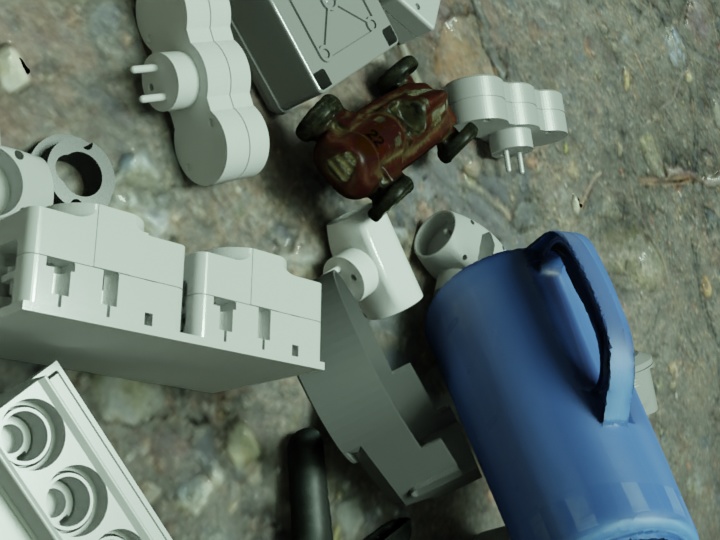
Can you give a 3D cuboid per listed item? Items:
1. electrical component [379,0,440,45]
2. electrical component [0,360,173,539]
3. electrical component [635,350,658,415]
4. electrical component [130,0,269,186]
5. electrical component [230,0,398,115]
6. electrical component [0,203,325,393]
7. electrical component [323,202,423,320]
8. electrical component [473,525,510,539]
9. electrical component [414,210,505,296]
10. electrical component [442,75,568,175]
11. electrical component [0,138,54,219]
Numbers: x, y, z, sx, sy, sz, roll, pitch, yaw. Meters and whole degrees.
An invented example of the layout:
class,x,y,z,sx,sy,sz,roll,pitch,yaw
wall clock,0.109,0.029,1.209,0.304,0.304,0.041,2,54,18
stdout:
class,x,y,z,sx,sy,sz,roll,pitch,yaw
electrical component,0.052,-0.238,0.868,0.047,0.076,0.083,33,57,-35
electrical component,-0.161,0.121,0.557,0.079,0.063,0.121,-42,109,-44
electrical component,0.217,0.101,0.935,0.080,0.080,0.051,-17,96,-46
electrical component,-0.113,-0.121,0.683,0.074,0.052,0.138,-17,91,-46
electrical component,-0.041,-0.184,0.772,0.109,0.056,0.108,-42,109,-43
electrical component,-0.123,0.019,0.594,0.186,0.105,0.060,16,67,-42
electrical component,0.000,0.000,0.769,0.079,0.044,0.077,-33,102,-45
electrical component,0.109,0.228,0.776,0.048,0.100,0.100,53,46,-6
electrical component,0.080,0.006,0.848,0.077,0.043,0.079,36,55,-33
electrical component,0.129,-0.119,0.928,0.138,0.052,0.073,2,77,-45
electrical component,-0.210,-0.060,0.573,0.077,0.044,0.079,1,78,-45
